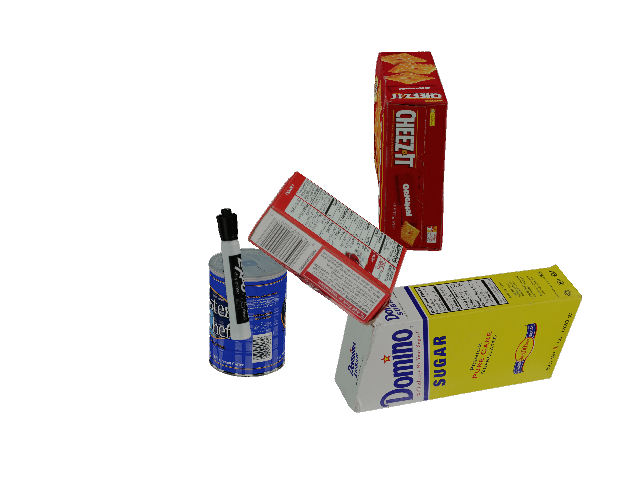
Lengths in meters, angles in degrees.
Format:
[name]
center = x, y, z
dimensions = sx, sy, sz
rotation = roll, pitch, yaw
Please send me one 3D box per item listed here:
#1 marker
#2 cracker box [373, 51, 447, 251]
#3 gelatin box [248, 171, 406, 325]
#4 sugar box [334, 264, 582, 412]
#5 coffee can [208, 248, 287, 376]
[marker]
center = -0.079, 0.031, 0.975
dimensions = 0.020, 0.121, 0.020
rotation = -6, 10, 1
[cracker box]
center = 0.096, -0.105, 1.181
dimensions = 0.072, 0.164, 0.213
rotation = 0, 24, 2
[gelatin box]
center = 0.006, 0.004, 0.644
dimensions = 0.089, 0.030, 0.073
rotation = 36, 23, -4
[sugar box]
center = 0.104, 0.075, 0.813
dimensions = 0.176, 0.093, 0.048
rotation = -9, 41, -22
[coffee can]
center = -0.095, 0.093, 1.398
dimensions = 0.103, 0.140, 0.103
rotation = 2, 20, -1
